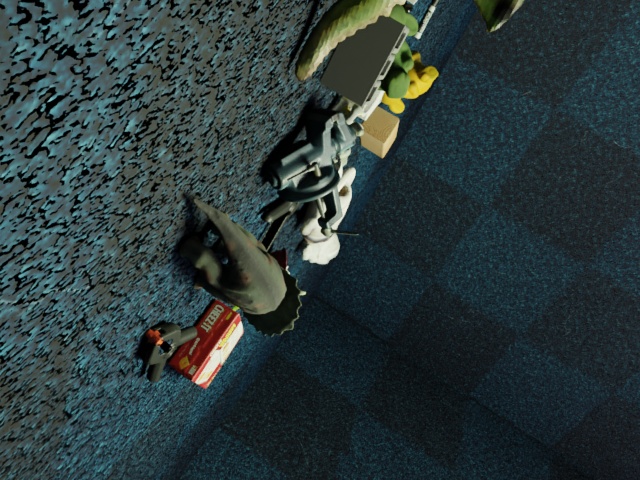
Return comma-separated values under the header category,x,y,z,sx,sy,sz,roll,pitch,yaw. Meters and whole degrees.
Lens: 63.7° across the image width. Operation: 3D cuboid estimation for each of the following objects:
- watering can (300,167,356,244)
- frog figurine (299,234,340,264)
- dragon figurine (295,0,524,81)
category,x,y,z,sx,sy,sz,roll,pitch,yaw
watering can,0.004,-0.072,1.439,0.355,0.104,0.219,-53,172,-43
frog figurine,-0.003,0.016,1.788,0.159,0.122,0.137,0,90,-71
dragon figurine,0.137,-0.340,0.631,0.401,0.243,0.124,-65,175,34
